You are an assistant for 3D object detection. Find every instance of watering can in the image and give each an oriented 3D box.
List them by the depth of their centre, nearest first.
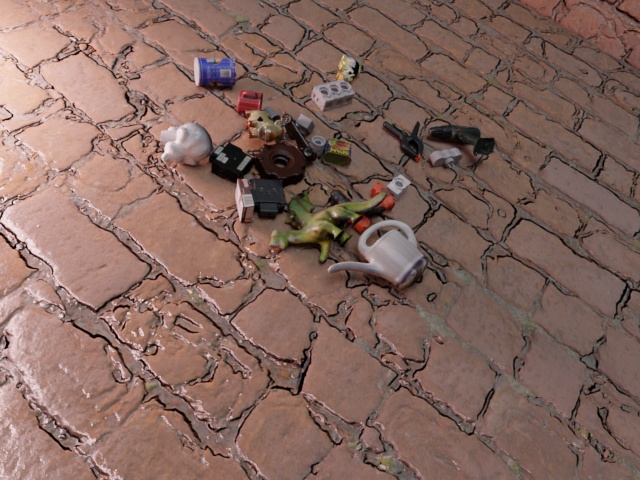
[{"bbox_3d":[0.198,0.066,1.593,0.353,0.226,0.101,-37,-18,-35],"label":"watering can"}]

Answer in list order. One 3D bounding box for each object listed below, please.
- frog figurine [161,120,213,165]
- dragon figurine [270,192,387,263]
[{"bbox_3d":[-0.434,-0.302,1.665,0.124,0.134,0.162,29,49,28],"label":"frog figurine"},{"bbox_3d":[0.005,-0.083,1.642,0.245,0.119,0.416,36,59,22],"label":"dragon figurine"}]
